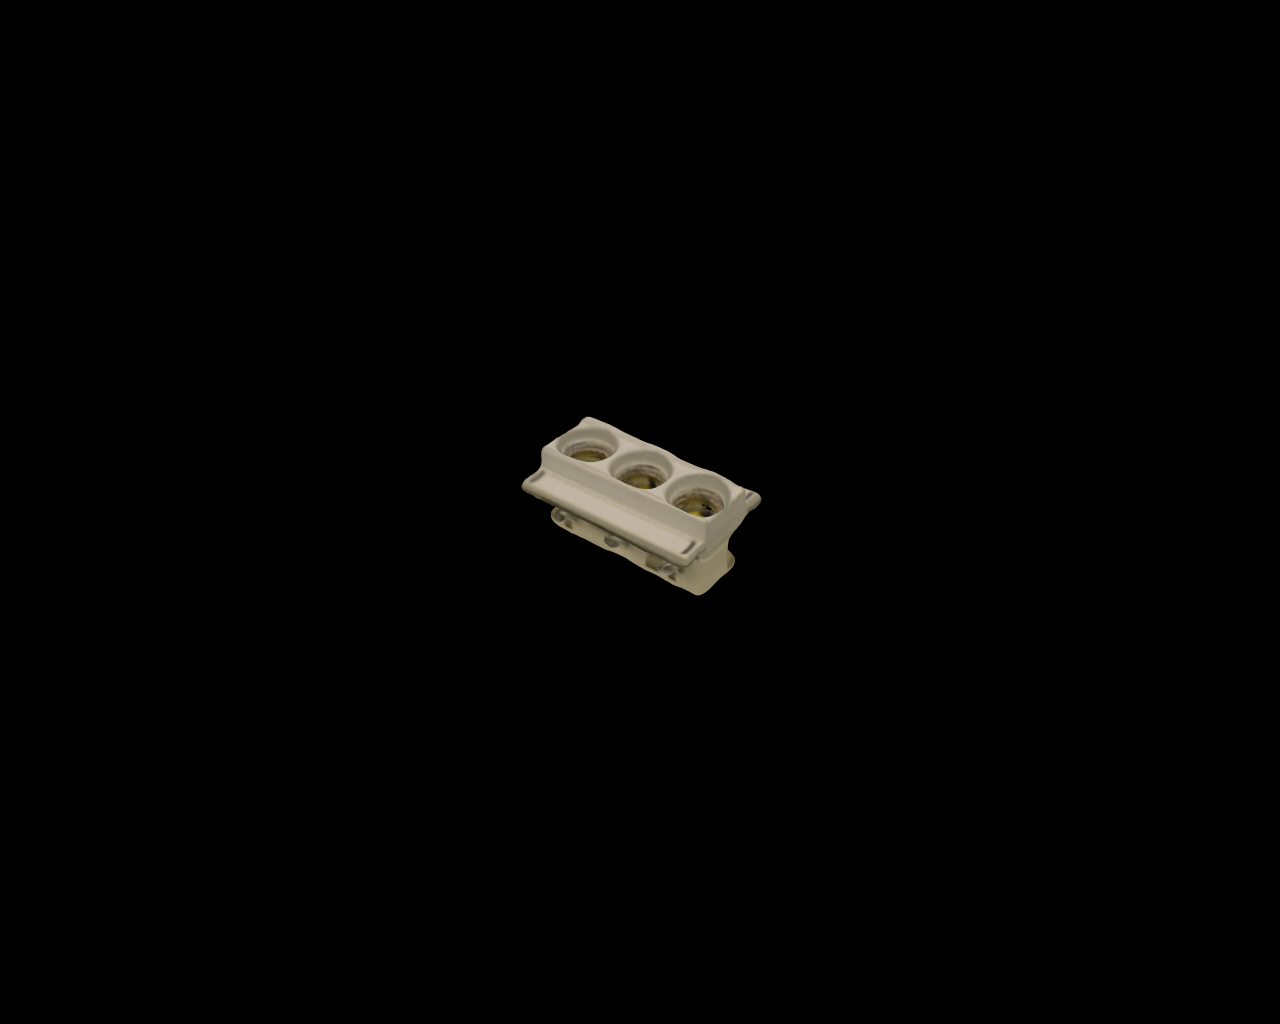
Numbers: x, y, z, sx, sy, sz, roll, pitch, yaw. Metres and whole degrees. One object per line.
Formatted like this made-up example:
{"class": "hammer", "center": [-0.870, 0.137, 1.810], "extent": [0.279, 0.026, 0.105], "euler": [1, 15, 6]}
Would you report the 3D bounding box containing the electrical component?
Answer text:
{"class": "electrical component", "center": [0.001, -0.003, 0.650], "extent": [0.121, 0.063, 0.079], "euler": [26, 46, 28]}
